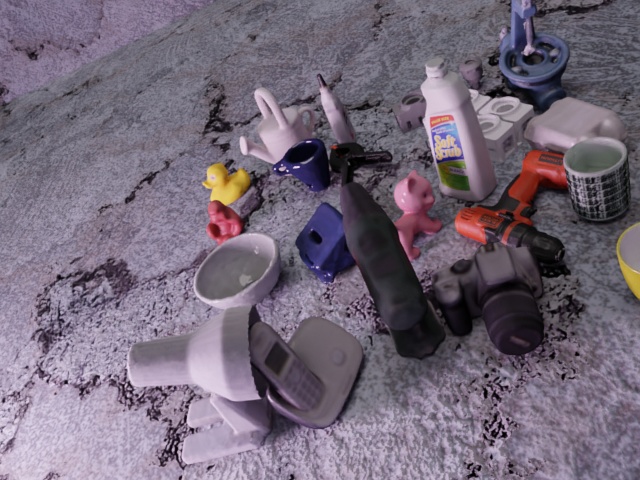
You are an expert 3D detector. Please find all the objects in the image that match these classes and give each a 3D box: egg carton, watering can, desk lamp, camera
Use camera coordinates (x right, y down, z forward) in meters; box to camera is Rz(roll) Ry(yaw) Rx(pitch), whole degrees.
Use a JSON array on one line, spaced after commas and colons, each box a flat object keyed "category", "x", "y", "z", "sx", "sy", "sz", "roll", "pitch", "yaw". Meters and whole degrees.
[{"category": "egg carton", "x": 0.418, "y": -0.175, "z": 0.942, "sx": 0.107, "sy": 0.070, "sz": 0.150, "roll": -36, "pitch": 38, "yaw": -8}, {"category": "watering can", "x": -0.091, "y": -0.238, "z": 1.239, "sx": 0.100, "sy": 0.195, "sz": 0.173, "roll": 14, "pitch": 55, "yaw": 42}, {"category": "desk lamp", "x": -0.141, "y": 0.193, "z": 0.765, "sx": 0.203, "sy": 0.214, "sz": 0.118, "roll": -20, "pitch": 39, "yaw": 13}, {"category": "camera", "x": 0.226, "y": 0.079, "z": 0.751, "sx": 0.143, "sy": 0.101, "sz": 0.136, "roll": -18, "pitch": 39, "yaw": 14}]

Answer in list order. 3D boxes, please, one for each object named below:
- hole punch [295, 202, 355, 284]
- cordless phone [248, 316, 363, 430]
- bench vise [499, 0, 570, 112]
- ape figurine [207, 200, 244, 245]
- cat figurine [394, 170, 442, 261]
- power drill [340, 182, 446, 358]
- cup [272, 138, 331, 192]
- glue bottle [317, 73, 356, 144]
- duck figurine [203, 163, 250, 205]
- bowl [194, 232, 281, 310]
[{"category": "hole punch", "x": 0.009, "y": 0.004, "z": 0.985, "sx": 0.101, "sy": 0.091, "sz": 0.108, "roll": -35, "pitch": 38, "yaw": -7}, {"category": "cordless phone", "x": -0.026, "y": 0.149, "z": 0.764, "sx": 0.093, "sy": 0.185, "sz": 0.148, "roll": 0, "pitch": 47, "yaw": 33}, {"category": "bench vise", "x": 0.368, "y": -0.363, "z": 1.064, "sx": 0.121, "sy": 0.220, "sz": 0.206, "roll": -34, "pitch": 38, "yaw": -6}, {"category": "ape figurine", "x": -0.200, "y": -0.043, "z": 1.171, "sx": 0.077, "sy": 0.092, "sz": 0.076, "roll": -7, "pitch": 43, "yaw": 26}, {"category": "cat figurine", "x": 0.145, "y": -0.051, "z": 0.937, "sx": 0.067, "sy": 0.118, "sz": 0.128, "roll": 17, "pitch": 57, "yaw": 43}, {"category": "power drill", "x": 0.096, "y": 0.053, "z": 0.776, "sx": 0.075, "sy": 0.209, "sz": 0.229, "roll": -26, "pitch": 38, "yaw": 5}, {"category": "cup", "x": -0.029, "y": -0.141, "z": 1.170, "sx": 0.117, "sy": 0.095, "sz": 0.091, "roll": -22, "pitch": 38, "yaw": 10}, {"category": "glue bottle", "x": 0.030, "y": -0.278, "z": 1.224, "sx": 0.037, "sy": 0.174, "sz": 0.078, "roll": -18, "pitch": 39, "yaw": 15}, {"category": "duck figurine", "x": -0.216, "y": -0.137, "z": 1.293, "sx": 0.104, "sy": 0.086, "sz": 0.077, "roll": -37, "pitch": 38, "yaw": -9}, {"category": "bowl", "x": -0.134, "y": 0.067, "z": 1.019, "sx": 0.167, "sy": 0.075, "sz": 0.167, "roll": -18, "pitch": 39, "yaw": 15}]
